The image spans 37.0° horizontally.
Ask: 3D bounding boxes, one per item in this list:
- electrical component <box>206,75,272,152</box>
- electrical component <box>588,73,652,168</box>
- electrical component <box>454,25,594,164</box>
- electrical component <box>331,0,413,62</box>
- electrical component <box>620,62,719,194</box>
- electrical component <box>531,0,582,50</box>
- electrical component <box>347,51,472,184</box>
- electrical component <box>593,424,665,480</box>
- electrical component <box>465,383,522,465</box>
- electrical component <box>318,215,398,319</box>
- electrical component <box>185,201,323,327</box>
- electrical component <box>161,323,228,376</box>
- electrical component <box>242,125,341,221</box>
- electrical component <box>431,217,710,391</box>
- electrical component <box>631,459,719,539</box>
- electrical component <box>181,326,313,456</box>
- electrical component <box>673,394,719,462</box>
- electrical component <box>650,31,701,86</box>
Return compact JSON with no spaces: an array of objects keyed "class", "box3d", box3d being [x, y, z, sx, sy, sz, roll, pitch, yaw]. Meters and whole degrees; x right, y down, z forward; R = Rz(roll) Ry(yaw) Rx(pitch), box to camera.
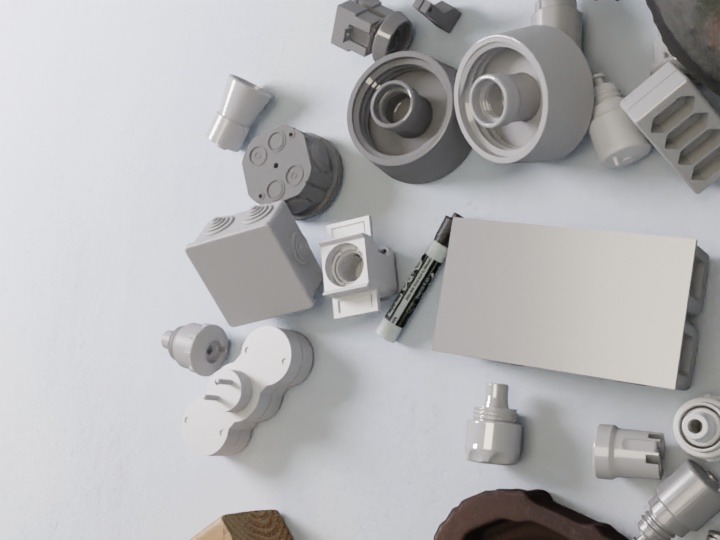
[{"class":"electrical component","box3d":[-0.116,-0.143,1.003,0.044,0.044,0.065,35,103,29]},{"class":"electrical component","box3d":[0.195,-0.115,0.828,0.040,0.040,0.078,-24,70,23]},{"class":"electrical component","box3d":[0.120,-0.133,0.835,0.108,0.060,0.108,20,116,47]},{"class":"electrical component","box3d":[0.012,-0.209,0.937,0.055,0.066,0.048,30,131,21]},{"class":"electrical component","box3d":[0.233,-0.112,0.794,0.047,0.083,0.075,-40,27,17]},{"class":"electrical component","box3d":[0.157,-0.203,0.864,0.040,0.040,0.078,-4,80,28]},{"class":"electrical component","box3d":[0.040,-0.131,0.904,0.108,0.060,0.108,-5,79,28]},{"class":"electrical component","box3d":[0.197,0.134,0.785,0.046,0.040,0.040,1,82,24]},{"class":"electrical component","box3d":[0.105,0.119,0.836,0.043,0.043,0.062,1,81,29]},{"class":"electrical component","box3d":[0.000,0.000,0.901,0.042,0.064,0.081,-11,76,26]},{"class":"electrical component","box3d":[-0.089,-0.006,0.937,0.100,0.048,0.099,-14,118,26]},{"class":"electrical component","box3d":[-0.155,0.069,0.986,0.062,0.048,0.048,11,87,36]},{"class":"electrical component","box3d":[-0.062,-0.087,0.957,0.080,0.051,0.080,-5,79,28]},{"class":"electrical component","box3d":[0.158,0.025,0.812,0.186,0.060,0.105,7,85,29]},{"class":"electrical component","box3d":[0.225,0.170,0.763,0.078,0.040,0.040,-48,63,14]},{"class":"electrical component","box3d":[-0.108,0.106,0.936,0.138,0.074,0.052,-49,63,13]},{"class":"electrical component","box3d":[0.241,0.110,0.752,0.048,0.062,0.048,-5,79,28]},{"class":"electrical component","box3d":[0.243,-0.171,0.811,0.048,0.048,0.062,-7,70,27]}]
